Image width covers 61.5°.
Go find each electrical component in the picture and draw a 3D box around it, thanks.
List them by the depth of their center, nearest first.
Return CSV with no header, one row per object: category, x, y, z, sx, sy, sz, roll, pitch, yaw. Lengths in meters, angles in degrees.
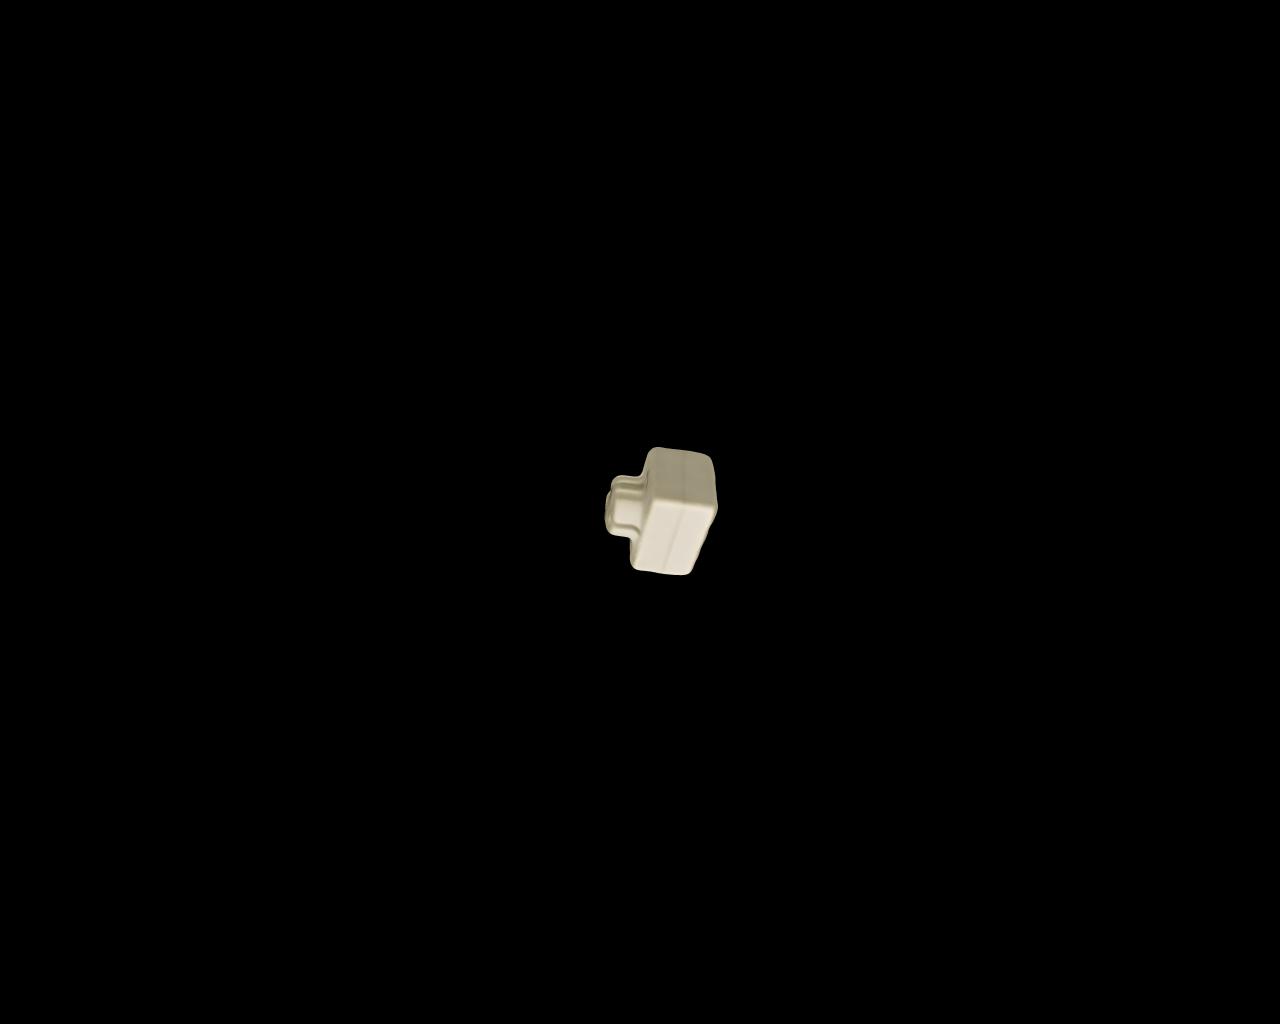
electrical component,0.001,-0.003,0.650,0.077,0.047,0.065,8,-43,-8
